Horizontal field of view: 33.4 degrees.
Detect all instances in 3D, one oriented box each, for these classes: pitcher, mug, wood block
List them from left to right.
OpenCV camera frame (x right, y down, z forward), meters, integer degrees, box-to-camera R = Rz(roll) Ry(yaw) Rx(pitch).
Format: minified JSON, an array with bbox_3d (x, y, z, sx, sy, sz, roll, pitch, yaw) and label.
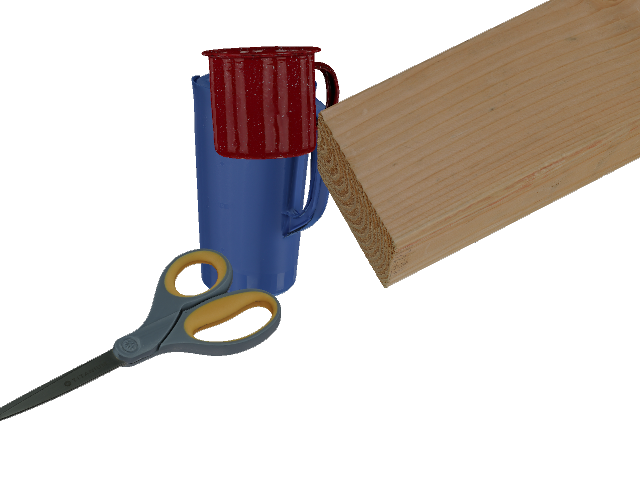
[{"bbox_3d":[-0.067,-0.061,1.163,0.145,0.243,0.149,0,21,-8],"label":"pitcher"},{"bbox_3d":[-0.035,-0.111,0.845,0.117,0.081,0.093,-11,16,-36],"label":"mug"},{"bbox_3d":[0.109,-0.066,0.629,0.206,0.091,0.090,-27,-16,-9],"label":"wood block"}]

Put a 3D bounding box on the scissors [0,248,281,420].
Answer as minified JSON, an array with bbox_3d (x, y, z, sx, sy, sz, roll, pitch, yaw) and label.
[{"bbox_3d":[-0.125,0.056,0.708,0.201,0.096,0.016,-12,-39,-20],"label":"scissors"}]
